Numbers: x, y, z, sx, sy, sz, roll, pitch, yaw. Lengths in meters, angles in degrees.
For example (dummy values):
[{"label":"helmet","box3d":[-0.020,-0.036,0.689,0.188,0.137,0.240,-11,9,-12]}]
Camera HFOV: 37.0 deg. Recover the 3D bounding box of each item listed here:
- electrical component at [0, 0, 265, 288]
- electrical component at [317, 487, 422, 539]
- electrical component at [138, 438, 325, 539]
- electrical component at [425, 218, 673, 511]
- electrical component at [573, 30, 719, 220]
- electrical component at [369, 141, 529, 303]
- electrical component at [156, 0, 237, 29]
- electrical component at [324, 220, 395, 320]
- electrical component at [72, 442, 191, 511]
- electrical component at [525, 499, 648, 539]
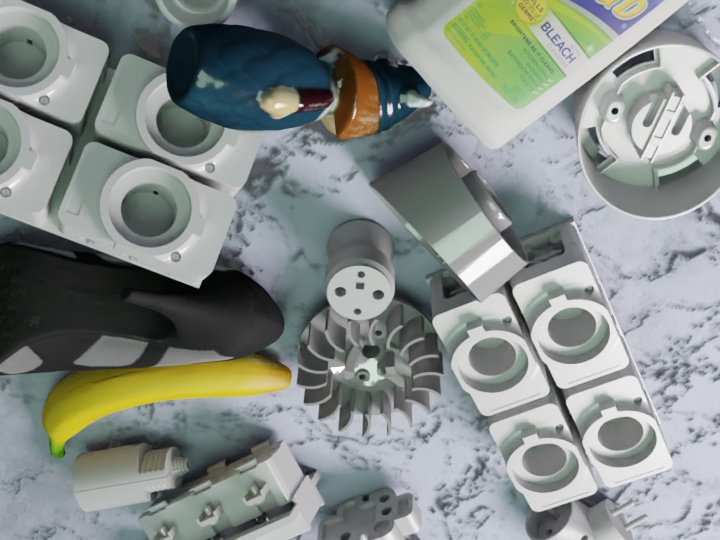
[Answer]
[{"label":"electrical component","box3d":[-0.158,-0.074,0.612,0.186,0.060,0.105,21,79,-12]},{"label":"electrical component","box3d":[0.015,0.208,0.819,0.078,0.058,0.057,-21,116,13]},{"label":"electrical component","box3d":[-0.097,0.178,0.796,0.121,0.078,0.063,-27,96,16]},{"label":"electrical component","box3d":[0.131,0.072,0.730,0.105,0.060,0.186,-22,119,14]},{"label":"electrical component","box3d":[0.173,-0.087,0.628,0.099,0.064,0.099,0,122,1]},{"label":"electrical component","box3d":[0.055,-0.027,0.651,0.064,0.099,0.099,-35,115,13]},{"label":"electrical component","box3d":[-0.087,-0.161,0.592,0.045,0.055,0.045,0,122,1]},{"label":"electrical component","box3d":[0.000,0.000,0.690,0.045,0.055,0.045,0,122,1]},{"label":"electrical component","box3d":[-0.165,0.150,0.793,0.081,0.043,0.043,-11,121,7]},{"label":"electrical component","box3d":[0.180,0.200,0.818,0.079,0.044,0.077,-35,115,20]}]
